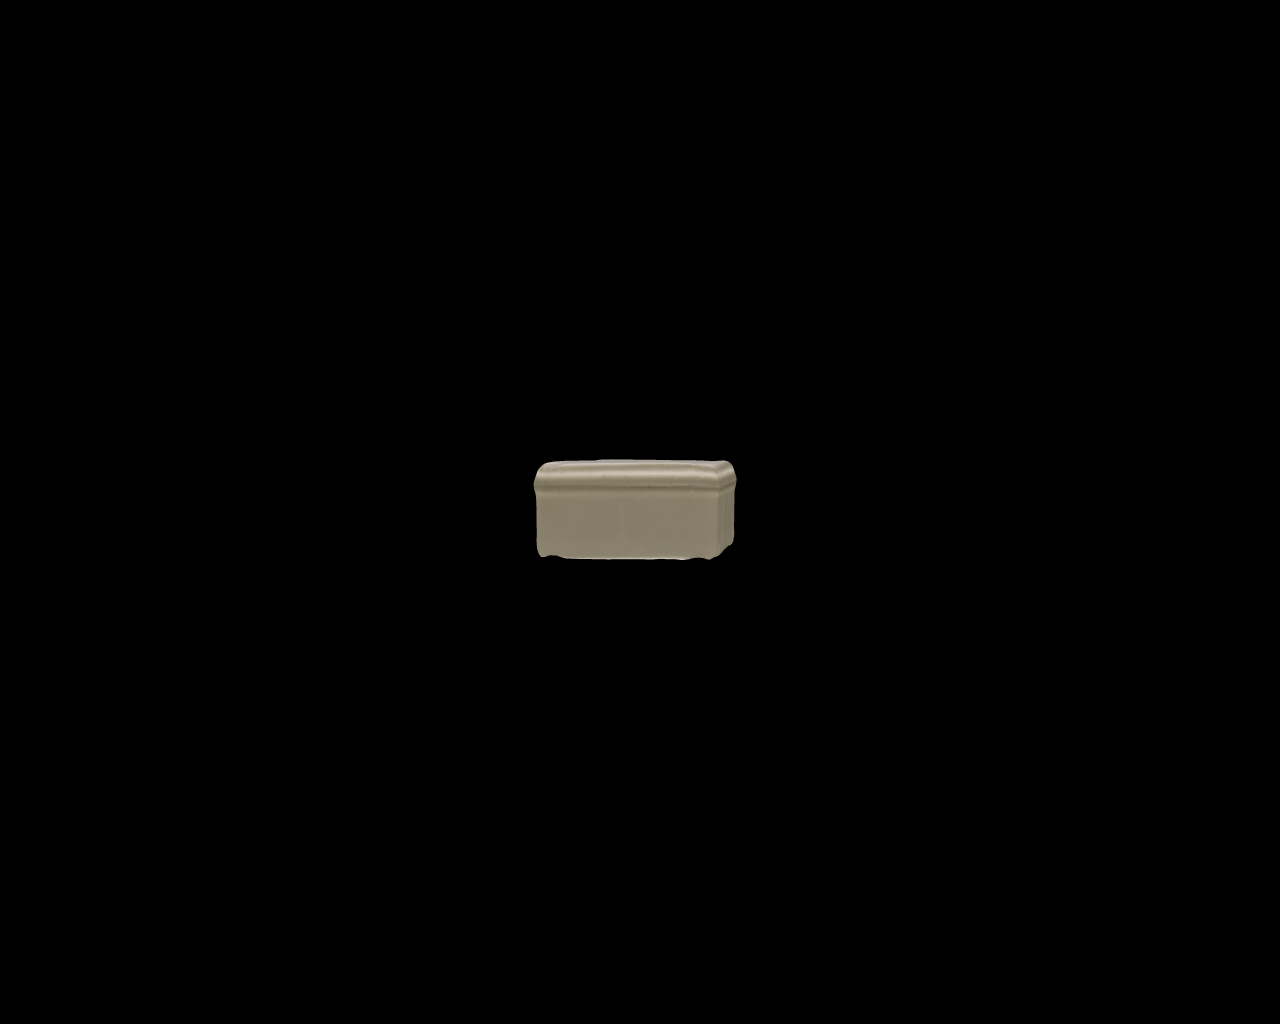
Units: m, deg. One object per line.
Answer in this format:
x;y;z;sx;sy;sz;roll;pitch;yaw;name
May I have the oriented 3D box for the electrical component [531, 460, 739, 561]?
0.001;-0.003;0.650;0.109;0.056;0.109;1;4;11;electrical component
